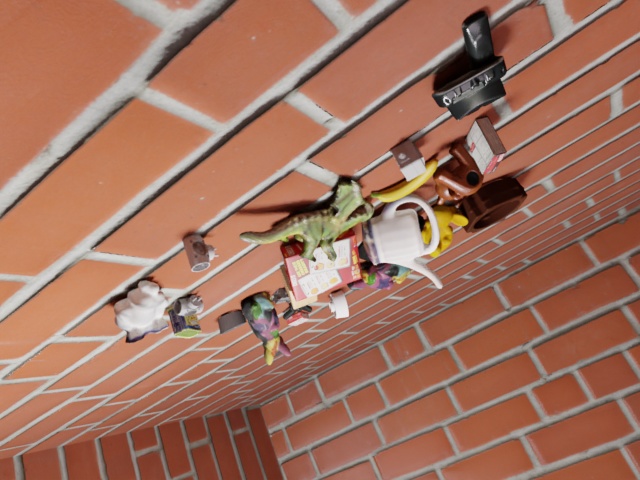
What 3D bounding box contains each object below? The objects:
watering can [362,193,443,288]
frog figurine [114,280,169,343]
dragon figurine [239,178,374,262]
[{"bbox_3d":[0.247,0.023,1.526,0.224,0.106,0.341,-12,118,9],"label":"watering can"},{"bbox_3d":[-0.466,0.168,1.341,0.138,0.125,0.156,-7,117,-17],"label":"frog figurine"},{"bbox_3d":[0.004,-0.065,1.291,0.409,0.124,0.240,6,126,-55],"label":"dragon figurine"}]
